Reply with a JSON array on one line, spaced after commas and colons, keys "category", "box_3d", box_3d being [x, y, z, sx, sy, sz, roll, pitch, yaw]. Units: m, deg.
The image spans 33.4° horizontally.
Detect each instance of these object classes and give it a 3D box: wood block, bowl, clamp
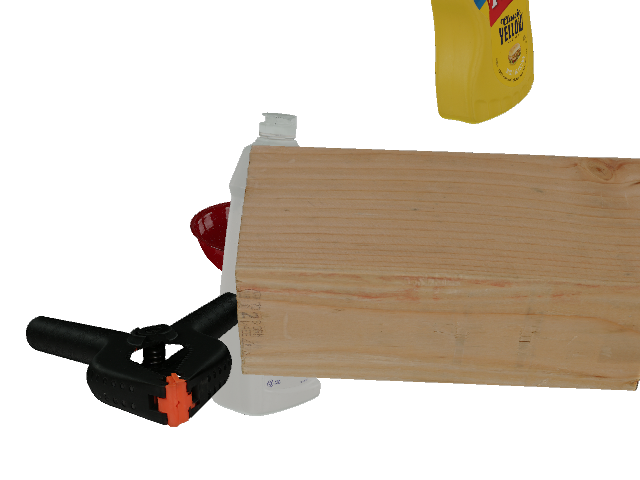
[{"category": "wood block", "box_3d": [0.063, 0.015, 0.557, 0.206, 0.091, 0.090, 2, -42, 1]}, {"category": "bowl", "box_3d": [-0.081, 0.006, 1.321, 0.162, 0.055, 0.162, 4, 25, -2]}, {"category": "clamp", "box_3d": [-0.106, 0.076, 0.738, 0.164, 0.036, 0.210, -9, 14, -22]}]

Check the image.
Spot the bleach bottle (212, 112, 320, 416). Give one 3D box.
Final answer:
[{"category": "bleach bottle", "box_3d": [-0.039, 0.017, 0.915, 0.068, 0.251, 0.102, 13, 13, 35]}]

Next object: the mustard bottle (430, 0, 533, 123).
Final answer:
[{"category": "mustard bottle", "box_3d": [0.116, -0.188, 0.771, 0.058, 0.191, 0.096, 18, 40, 37]}]
